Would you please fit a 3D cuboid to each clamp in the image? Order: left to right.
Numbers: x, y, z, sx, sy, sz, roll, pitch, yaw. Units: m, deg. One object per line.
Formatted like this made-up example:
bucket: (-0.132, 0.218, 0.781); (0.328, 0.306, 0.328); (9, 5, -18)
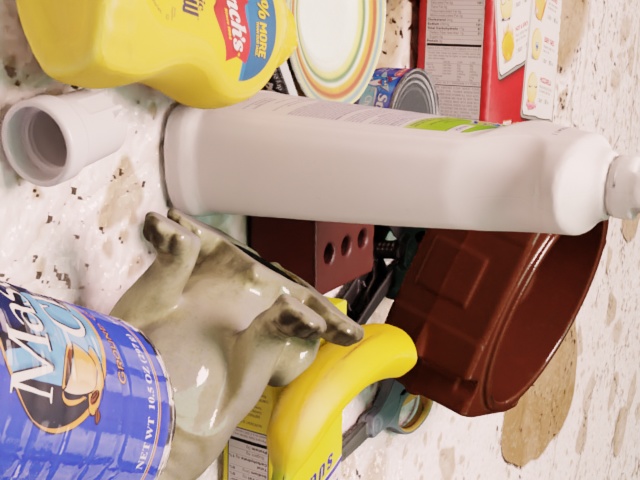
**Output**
clamp: (0.051, -0.001, 0.795); (0.171, 0.039, 0.120); (-24, 124, -61)

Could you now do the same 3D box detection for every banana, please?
banana: (0.015, 0.090, 0.668); (0.197, 0.037, 0.070); (-34, 144, -53)

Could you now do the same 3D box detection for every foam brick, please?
foam brick: (-0.005, 0.001, 0.685); (0.078, 0.051, 0.053); (-24, 118, -56)

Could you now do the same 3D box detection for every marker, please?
marker: (-0.026, -0.099, 0.653); (0.020, 0.020, 0.121); (-58, 143, -35)

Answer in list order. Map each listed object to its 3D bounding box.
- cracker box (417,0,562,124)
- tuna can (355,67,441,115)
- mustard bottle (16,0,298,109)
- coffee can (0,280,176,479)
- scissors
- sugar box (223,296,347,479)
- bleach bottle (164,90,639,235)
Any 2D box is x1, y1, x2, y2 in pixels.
cracker box: (0.140, -0.177, 0.872); (0.163, 0.072, 0.214); (-19, 113, -58)
tuna can: (0.056, -0.084, 0.787); (0.086, 0.034, 0.086); (-23, 118, -56)
mustard bottle: (-0.066, -0.116, 0.537); (0.191, 0.058, 0.096); (2, 79, -61)
coffee can: (-0.138, 0.065, 0.417); (0.140, 0.103, 0.103); (31, 70, -59)
scissors: (0.045, 0.125, 0.841); (0.201, 0.016, 0.096); (-2, 97, -60)
sugar box: (-0.022, 0.131, 0.695); (0.093, 0.048, 0.176); (-24, 117, -57)
bleach bottle: (0.046, -0.038, 0.561); (0.102, 0.251, 0.068); (-26, 120, -55)
